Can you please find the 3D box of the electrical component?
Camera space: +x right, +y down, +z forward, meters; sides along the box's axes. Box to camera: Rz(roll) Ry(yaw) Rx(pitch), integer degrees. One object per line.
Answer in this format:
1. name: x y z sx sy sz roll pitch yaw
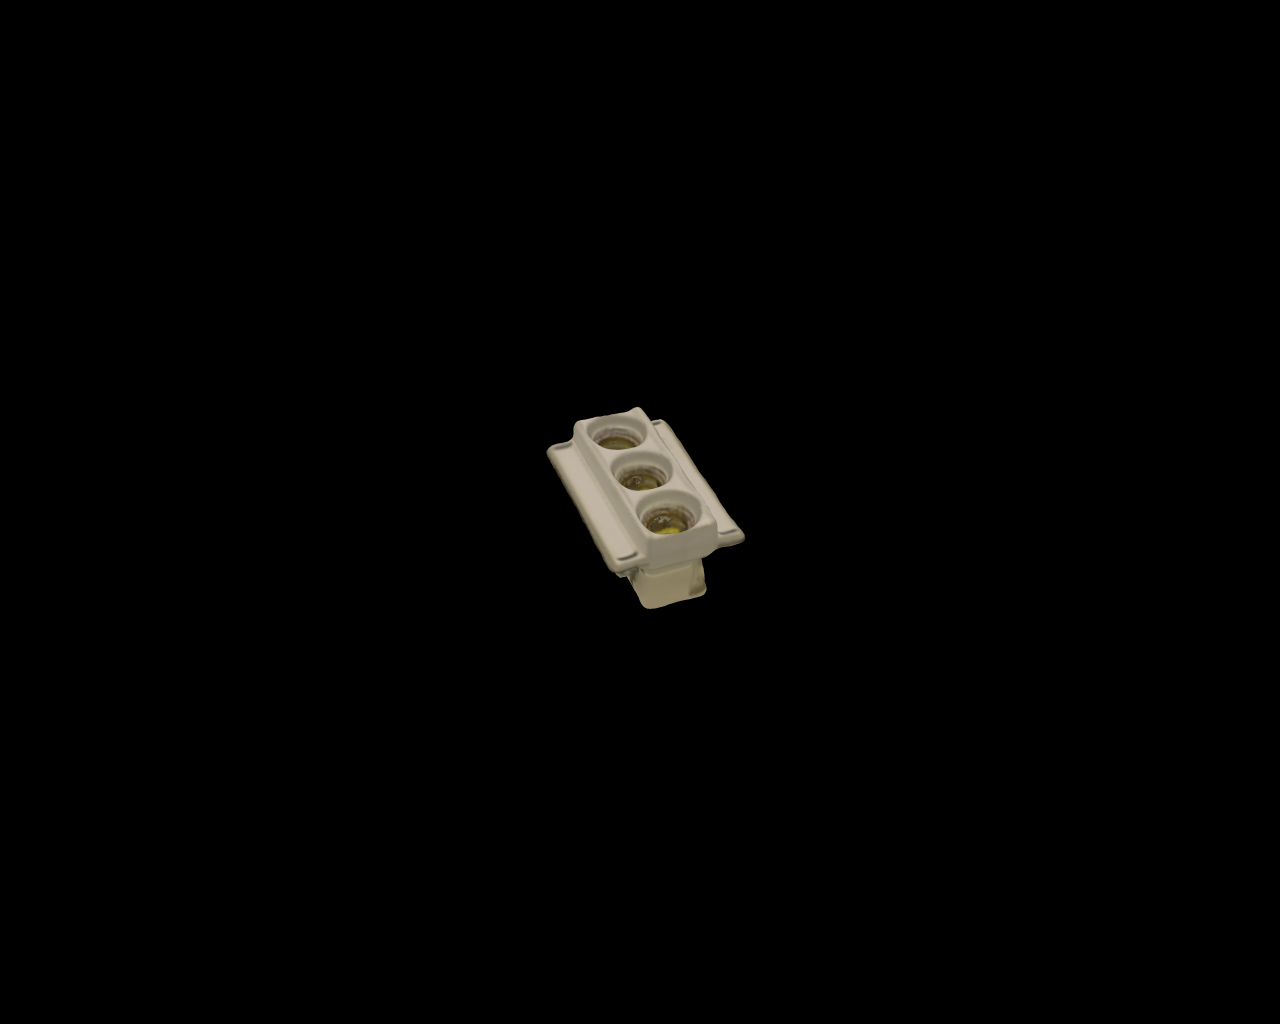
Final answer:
1. electrical component: 0.001 -0.003 0.650 0.079 0.063 0.121 -14 42 -16
